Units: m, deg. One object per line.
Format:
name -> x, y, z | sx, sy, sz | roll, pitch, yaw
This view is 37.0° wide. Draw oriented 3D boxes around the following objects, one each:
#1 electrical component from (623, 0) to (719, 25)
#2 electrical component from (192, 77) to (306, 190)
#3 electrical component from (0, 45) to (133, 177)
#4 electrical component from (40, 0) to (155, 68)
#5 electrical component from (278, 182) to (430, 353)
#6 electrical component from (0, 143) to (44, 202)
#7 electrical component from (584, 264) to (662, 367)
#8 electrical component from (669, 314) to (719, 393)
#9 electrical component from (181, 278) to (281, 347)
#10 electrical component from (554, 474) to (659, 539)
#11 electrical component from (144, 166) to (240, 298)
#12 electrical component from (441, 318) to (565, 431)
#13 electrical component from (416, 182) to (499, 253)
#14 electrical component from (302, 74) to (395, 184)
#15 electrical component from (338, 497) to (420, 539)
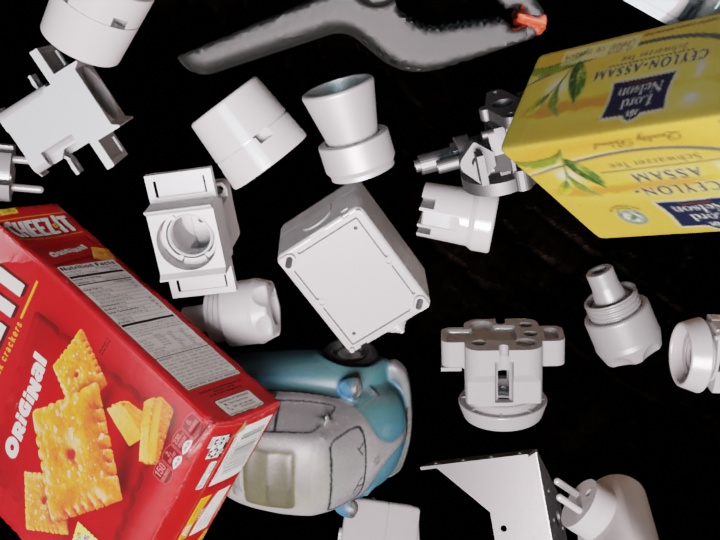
electrical component -> 0.177, -0.161, 0.572 | 0.186, 0.105, 0.060 | 27, 111, -7
electrical component -> -0.068, -0.084, 0.650 | 0.055, 0.055, 0.047 | -34, 102, 16
electrical component -> -0.181, -0.094, 0.656 | 0.064, 0.042, 0.081 | -30, 103, 7
electrical component -> -0.155, -0.152, 0.630 | 0.055, 0.055, 0.047 | 30, 115, -7
electrical component -> 0.000, 0.000, 0.678 | 0.062, 0.061, 0.096 | -32, 112, 13
electrical component -> -0.238, -0.063, 0.677 | 0.077, 0.047, 0.065 | 4, 113, -12
electrical component -> 0.163, 0.027, 0.682 | 0.043, 0.043, 0.062 | -22, 107, 13
electrical component -> 0.232, 0.055, 0.688 | 0.055, 0.048, 0.066 | 2, 113, -4
electrical component -> -0.085, 0.029, 0.703 | 0.062, 0.043, 0.043 | -8, 111, 9
electrical component -> 0.162, 0.167, 0.721 | 0.079, 0.077, 0.044 | 34, 111, -9
electrical component -> -0.102, -0.027, 0.670 | 0.042, 0.063, 0.081 | -6, 112, 7
electrical component -> 0.092, 0.068, 0.697 | 0.078, 0.058, 0.057 | -1, 109, 5
electrical component -> 0.061, -0.034, 0.669 | 0.046, 0.040, 0.040 | 10, 113, 7
electrical component -> -0.006, -0.085, 0.649 | 0.045, 0.045, 0.055 | -14, 111, 10
electrical component -> 0.013, 0.202, 0.742 | 0.061, 0.096, 0.061 | 8, 142, 1
